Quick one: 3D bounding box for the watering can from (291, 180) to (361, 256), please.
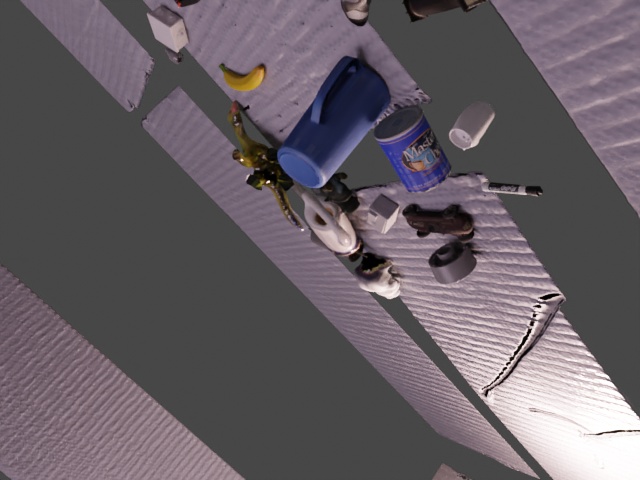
[{"bbox_3d":[0.005,-0.078,1.545,0.354,0.104,0.220,49,178,44],"label":"watering can"}]

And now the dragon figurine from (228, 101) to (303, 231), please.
[{"bbox_3d":[-0.169,-0.224,1.551,0.403,0.122,0.247,63,-179,-29],"label":"dragon figurine"}]

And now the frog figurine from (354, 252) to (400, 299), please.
[{"bbox_3d":[0.182,0.134,1.626,0.137,0.125,0.156,1,126,32],"label":"frog figurine"}]
